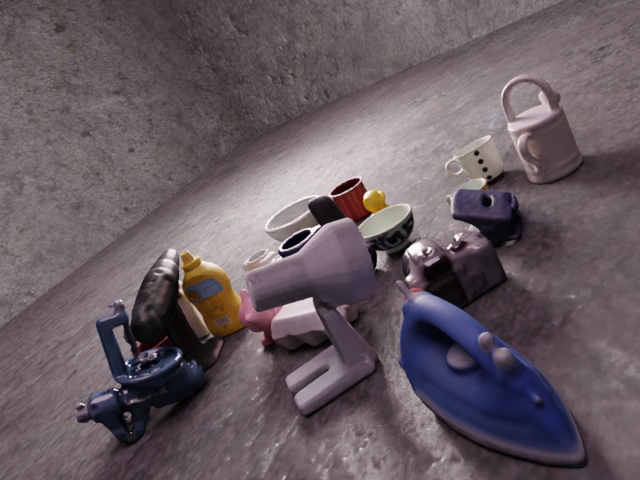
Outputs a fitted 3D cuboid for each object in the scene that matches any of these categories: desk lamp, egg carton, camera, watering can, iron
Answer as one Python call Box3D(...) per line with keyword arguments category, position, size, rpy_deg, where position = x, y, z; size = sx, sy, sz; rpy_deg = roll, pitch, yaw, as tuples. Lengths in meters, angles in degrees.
Box3D(category="desk lamp", position=(0.002, 0.100, 0.812), size=(0.203, 0.214, 0.117), rpy_deg=(-33, 20, -8))
Box3D(category="egg carton", position=(-0.009, 0.130, 0.973), size=(0.150, 0.069, 0.107), rpy_deg=(-17, 23, 33))
Box3D(category="camera", position=(0.184, 0.035, 0.880), size=(0.143, 0.101, 0.136), rpy_deg=(-31, 19, -1))
Box3D(category="watering can", position=(0.397, -0.213, 1.046), size=(0.100, 0.194, 0.173), rpy_deg=(-20, 22, 27))
Box3D(category="iron", position=(0.166, 0.127, 0.618), size=(0.119, 0.142, 0.257), rpy_deg=(-35, 20, -12))

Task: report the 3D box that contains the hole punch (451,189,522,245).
Box3D(category="hole punch", position=(0.279, -0.047, 0.961), size=(0.101, 0.091, 0.109), rpy_deg=(-20, 22, 27))

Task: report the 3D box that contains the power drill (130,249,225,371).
Box3D(category="power drill", position=(-0.275, 0.147, 1.103), size=(0.075, 0.209, 0.229), rpy_deg=(-25, 20, 16))

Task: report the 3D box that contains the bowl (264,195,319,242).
Box3D(category="bowl", position=(-0.054, -0.040, 1.451), size=(0.167, 0.075, 0.167), rpy_deg=(-27, 20, 11))

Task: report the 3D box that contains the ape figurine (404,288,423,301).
Box3D(category="ape figurine", position=(0.142, 0.107, 0.777), size=(0.076, 0.092, 0.078), rpy_deg=(-6, 31, 50))

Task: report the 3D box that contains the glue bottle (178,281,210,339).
Box3D(category="glue bottle", position=(-0.290, 0.127, 1.231), size=(0.037, 0.173, 0.078), rpy_deg=(-28, 20, 5))

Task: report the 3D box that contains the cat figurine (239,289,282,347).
Box3D(category="cat figurine", position=(-0.095, 0.127, 1.032), size=(0.067, 0.118, 0.128), rpy_deg=(-13, 26, 41))

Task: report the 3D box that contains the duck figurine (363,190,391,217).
Box3D(category="duck figurine", position=(0.122, -0.065, 1.240), size=(0.077, 0.086, 0.105), rpy_deg=(-14, 25, 39))

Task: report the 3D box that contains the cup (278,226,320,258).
Box3D(category="cup", position=(-0.017, 0.029, 1.194), size=(0.118, 0.095, 0.091), rpy_deg=(-34, 20, -11))

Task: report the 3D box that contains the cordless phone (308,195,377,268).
Box3D(category="cordless phone", position=(0.010, 0.004, 1.082), size=(0.147, 0.185, 0.094), rpy_deg=(-19, 22, 29))

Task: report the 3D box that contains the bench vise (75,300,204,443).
Box3D(category="bench vise", position=(-0.332, 0.225, 0.977), size=(0.208, 0.220, 0.121), rpy_deg=(-41, 22, -28))
